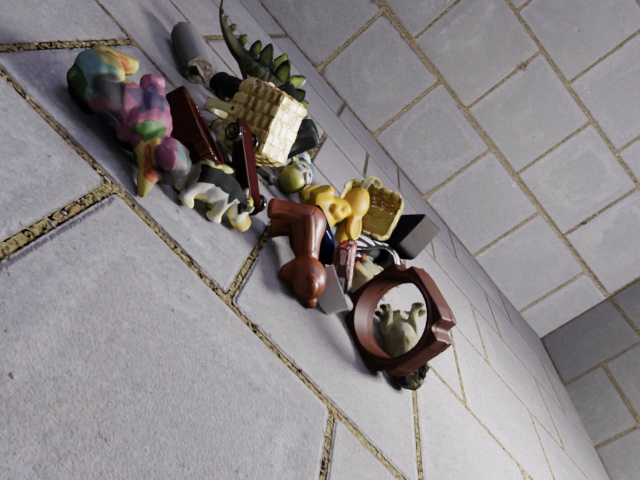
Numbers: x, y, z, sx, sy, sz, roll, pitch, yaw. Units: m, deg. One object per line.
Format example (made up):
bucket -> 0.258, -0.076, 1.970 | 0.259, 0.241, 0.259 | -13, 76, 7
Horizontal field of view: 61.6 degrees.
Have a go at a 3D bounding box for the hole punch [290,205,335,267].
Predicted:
hole punch -> -0.003, -0.004, 1.232 | 0.115, 0.092, 0.142 | 44, 16, -34

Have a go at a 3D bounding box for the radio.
radio -> 0.251, -0.010, 1.637 | 0.073, 0.131, 0.230 | 45, -12, -13

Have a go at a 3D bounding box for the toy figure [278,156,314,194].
toy figure -> -0.060, -0.169, 1.410 | 0.082, 0.089, 0.180 | 33, 13, -8

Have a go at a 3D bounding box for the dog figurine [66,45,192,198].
dog figurine -> -0.293, -0.177, 0.844 | 0.191, 0.108, 0.219 | 23, 37, -53

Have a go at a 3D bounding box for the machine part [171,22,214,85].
machine part -> -0.323, -0.472, 1.355 | 0.079, 0.079, 0.243 | 29, 28, -50

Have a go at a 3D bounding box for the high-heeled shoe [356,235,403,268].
high-heeled shoe -> 0.164, 0.060, 1.494 | 0.248, 0.086, 0.145 | 36, 16, -14

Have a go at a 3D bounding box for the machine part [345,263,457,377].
machine part -> 0.164, 0.165, 1.127 | 0.087, 0.201, 0.201 | 23, 35, -51

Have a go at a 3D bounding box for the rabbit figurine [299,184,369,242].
rabbit figurine -> 0.053, -0.074, 1.341 | 0.122, 0.173, 0.162 | -13, -85, 65

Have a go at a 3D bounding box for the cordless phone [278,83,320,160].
cordless phone -> -0.093, -0.309, 1.423 | 0.089, 0.147, 0.184 | -97, 163, -74

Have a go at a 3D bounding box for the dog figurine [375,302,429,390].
dog figurine -> 0.191, 0.251, 1.240 | 0.172, 0.121, 0.190 | 52, 34, -68

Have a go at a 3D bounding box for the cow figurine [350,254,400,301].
cow figurine -> 0.130, 0.102, 1.348 | 0.127, 0.085, 0.195 | 47, 16, 5

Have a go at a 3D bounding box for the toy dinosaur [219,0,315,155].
toy dinosaur -> -0.155, -0.430, 1.484 | 0.471, 0.198, 0.105 | 49, 16, -15

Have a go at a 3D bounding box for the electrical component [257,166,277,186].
electrical component -> -0.137, -0.172, 1.323 | 0.063, 0.021, 0.094 | 37, 24, -37

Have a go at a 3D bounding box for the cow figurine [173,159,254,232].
cow figurine -> -0.171, -0.082, 0.965 | 0.167, 0.098, 0.068 | 32, 21, -45

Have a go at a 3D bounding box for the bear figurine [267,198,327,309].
bear figurine -> -0.048, 0.029, 1.064 | 0.120, 0.132, 0.196 | 90, 6, -65

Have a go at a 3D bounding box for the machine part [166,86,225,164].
machine part -> -0.235, -0.193, 0.999 | 0.179, 0.056, 0.179 | 158, -93, -88

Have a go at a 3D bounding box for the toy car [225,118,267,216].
toy car -> -0.156, -0.148, 1.103 | 0.089, 0.053, 0.202 | 12, 67, -67

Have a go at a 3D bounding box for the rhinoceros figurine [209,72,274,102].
rhinoceros figurine -> -0.189, -0.384, 1.377 | 0.190, 0.073, 0.112 | 21, -9, 15

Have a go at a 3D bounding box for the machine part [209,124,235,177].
machine part -> -0.212, -0.174, 1.118 | 0.138, 0.039, 0.084 | 60, 23, -5
